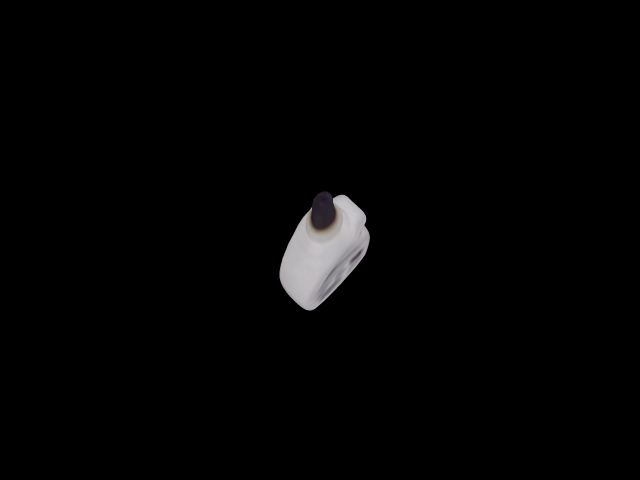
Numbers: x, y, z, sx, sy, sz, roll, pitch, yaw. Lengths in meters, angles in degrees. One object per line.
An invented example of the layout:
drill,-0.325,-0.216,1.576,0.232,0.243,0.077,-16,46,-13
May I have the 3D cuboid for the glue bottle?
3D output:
glue bottle,0.004,0.001,0.400,0.037,0.173,0.078,43,78,12
